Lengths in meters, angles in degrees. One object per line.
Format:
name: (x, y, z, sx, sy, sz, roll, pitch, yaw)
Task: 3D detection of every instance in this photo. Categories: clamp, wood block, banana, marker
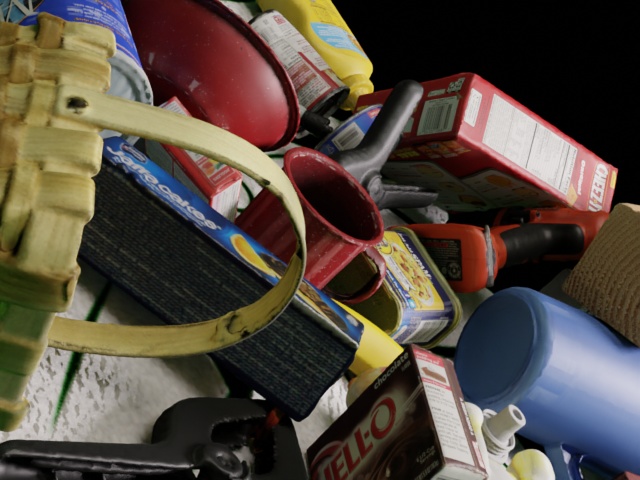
clamp: (0.040, -0.041, 0.884, 0.039, 0.171, 0.120, 19, -37, 47)
wood block: (0.301, 0.031, 0.927, 0.091, 0.090, 0.205, 38, 18, 27)
banana: (0.014, 0.079, 0.751, 0.197, 0.037, 0.069, 27, 57, -28)
clamp: (-0.066, 0.123, 0.549, 0.164, 0.036, 0.209, 34, 18, 2)
marker: (-0.043, -0.122, 0.932, 0.121, 0.020, 0.020, 29, 26, 5)

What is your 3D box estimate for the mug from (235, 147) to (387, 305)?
mug: (-0.005, 0.001, 0.776, 0.117, 0.082, 0.093, 40, 27, -9)

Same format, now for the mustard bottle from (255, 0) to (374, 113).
mustard bottle: (0.003, -0.202, 1.108, 0.096, 0.058, 0.192, 9, 43, -51)

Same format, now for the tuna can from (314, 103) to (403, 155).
tuna can: (0.032, -0.080, 0.943, 0.034, 0.086, 0.086, 52, 27, 10)

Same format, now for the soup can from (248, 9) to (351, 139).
soup can: (-0.031, -0.152, 0.976, 0.102, 0.069, 0.068, 48, 26, 7)

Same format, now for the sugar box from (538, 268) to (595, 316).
sugar box: (0.261, 0.088, 1.028, 0.175, 0.093, 0.048, 16, 38, -44)

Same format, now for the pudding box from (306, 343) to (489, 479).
pudding box: (0.041, 0.131, 0.622, 0.039, 0.114, 0.090, 25, 32, -30)

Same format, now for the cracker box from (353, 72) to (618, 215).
cracker box: (0.155, -0.078, 1.034, 0.213, 0.164, 0.072, 26, 74, -33)

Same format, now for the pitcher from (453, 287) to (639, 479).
pitcher: (0.230, 0.139, 0.888, 0.242, 0.145, 0.149, 26, 19, -28)

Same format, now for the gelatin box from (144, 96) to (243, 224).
gelatin box: (-0.087, -0.046, 0.728, 0.030, 0.089, 0.073, -36, 77, -18)

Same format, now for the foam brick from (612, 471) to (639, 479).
foam brick: (0.225, 0.219, 0.805, 0.052, 0.078, 0.051, 24, 35, -37)

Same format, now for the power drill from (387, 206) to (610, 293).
power drill: (0.143, 0.002, 0.951, 0.187, 0.185, 0.057, -12, 98, -44)

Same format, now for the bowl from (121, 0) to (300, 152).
bowl: (-0.096, -0.106, 0.767, 0.162, 0.162, 0.055, 41, 62, -9)

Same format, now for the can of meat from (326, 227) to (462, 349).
can of meat: (0.051, 0.037, 0.836, 0.083, 0.058, 0.102, 4, 48, -52)

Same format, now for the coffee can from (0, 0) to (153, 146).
coffee can: (-0.174, -0.128, 0.693, 0.102, 0.103, 0.140, 20, 36, -41)
